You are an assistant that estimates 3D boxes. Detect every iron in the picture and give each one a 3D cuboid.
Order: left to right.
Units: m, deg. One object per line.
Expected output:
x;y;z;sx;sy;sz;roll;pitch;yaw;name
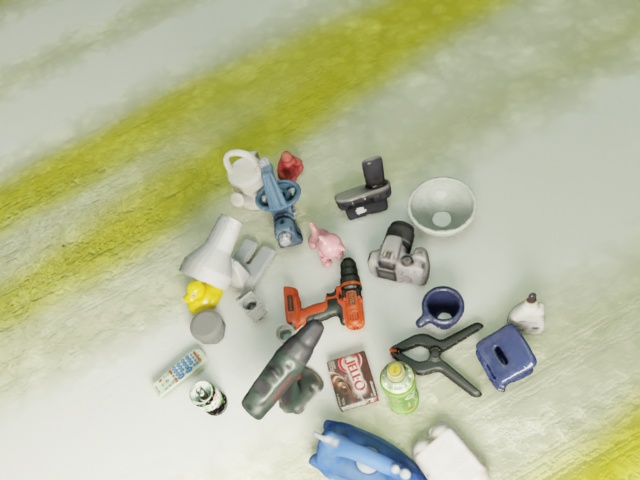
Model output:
0.102;0.434;1.122;0.257;0.142;0.119;15;65;20;iron

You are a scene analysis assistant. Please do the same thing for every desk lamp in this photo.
-0.223;0.044;1.377;0.117;0.214;0.203;21;67;23;desk lamp

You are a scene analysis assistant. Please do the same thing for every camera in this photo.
0.196;0.022;1.365;0.143;0.101;0.137;11;63;18;camera

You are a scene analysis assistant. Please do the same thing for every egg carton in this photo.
0.255;0.442;1.127;0.107;0.069;0.150;-37;60;-10;egg carton

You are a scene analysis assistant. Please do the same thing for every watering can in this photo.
-0.190;-0.164;1.502;0.101;0.194;0.172;-15;58;3;watering can

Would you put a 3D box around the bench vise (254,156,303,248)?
-0.094;-0.096;1.426;0.121;0.220;0.207;-29;58;-5;bench vise

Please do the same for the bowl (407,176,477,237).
0.301;-0.070;1.411;0.167;0.075;0.167;-5;59;9;bowl

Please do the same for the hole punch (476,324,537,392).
0.387;0.246;1.199;0.101;0.091;0.108;-24;58;-2;hole punch

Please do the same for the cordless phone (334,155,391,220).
0.101;-0.143;1.432;0.147;0.185;0.094;-21;58;0;cordless phone

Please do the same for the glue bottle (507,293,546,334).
0.436;0.150;1.196;0.078;0.173;0.037;3;61;14;glue bottle

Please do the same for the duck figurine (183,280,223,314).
-0.294;0.127;1.419;0.105;0.086;0.077;-43;61;-13;duck figurine

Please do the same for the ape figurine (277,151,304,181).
-0.086;-0.206;1.564;0.078;0.092;0.076;-20;58;1;ape figurine

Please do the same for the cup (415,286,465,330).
0.263;0.169;1.269;0.118;0.095;0.091;-35;59;-9;cup

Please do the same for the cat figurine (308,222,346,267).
0.013;0.005;1.405;0.067;0.118;0.127;-34;59;-8;cat figurine

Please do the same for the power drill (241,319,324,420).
-0.059;0.285;1.204;0.075;0.209;0.230;35;73;27;power drill
